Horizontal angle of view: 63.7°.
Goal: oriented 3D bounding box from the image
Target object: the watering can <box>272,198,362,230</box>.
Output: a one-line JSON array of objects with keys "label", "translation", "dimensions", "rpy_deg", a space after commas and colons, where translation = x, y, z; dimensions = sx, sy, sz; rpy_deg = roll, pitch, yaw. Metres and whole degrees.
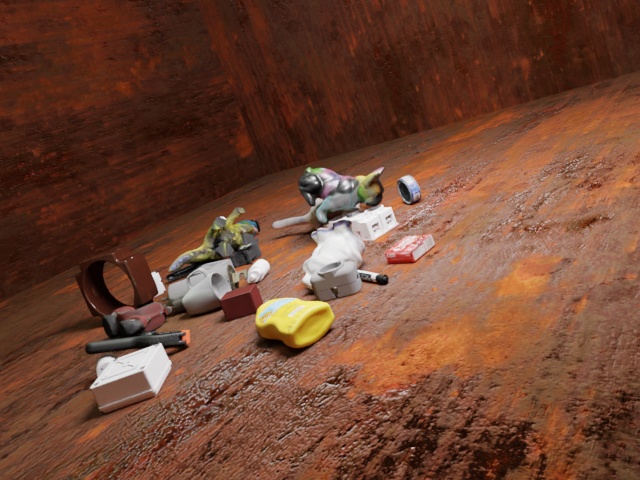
[{"label": "watering can", "translation": [0.005, -0.082, 1.637], "dimensions": [0.347, 0.103, 0.227], "rpy_deg": [-23, 13, 4]}]

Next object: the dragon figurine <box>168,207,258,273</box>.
[{"label": "dragon figurine", "translation": [-0.339, 0.030, 1.601], "dimensions": [0.416, 0.122, 0.239], "rpy_deg": [-33, -3, -41]}]

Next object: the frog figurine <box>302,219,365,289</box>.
[{"label": "frog figurine", "translation": [0.030, 0.051, 1.149], "dimensions": [0.137, 0.120, 0.163], "rpy_deg": [-6, 53, 24]}]
